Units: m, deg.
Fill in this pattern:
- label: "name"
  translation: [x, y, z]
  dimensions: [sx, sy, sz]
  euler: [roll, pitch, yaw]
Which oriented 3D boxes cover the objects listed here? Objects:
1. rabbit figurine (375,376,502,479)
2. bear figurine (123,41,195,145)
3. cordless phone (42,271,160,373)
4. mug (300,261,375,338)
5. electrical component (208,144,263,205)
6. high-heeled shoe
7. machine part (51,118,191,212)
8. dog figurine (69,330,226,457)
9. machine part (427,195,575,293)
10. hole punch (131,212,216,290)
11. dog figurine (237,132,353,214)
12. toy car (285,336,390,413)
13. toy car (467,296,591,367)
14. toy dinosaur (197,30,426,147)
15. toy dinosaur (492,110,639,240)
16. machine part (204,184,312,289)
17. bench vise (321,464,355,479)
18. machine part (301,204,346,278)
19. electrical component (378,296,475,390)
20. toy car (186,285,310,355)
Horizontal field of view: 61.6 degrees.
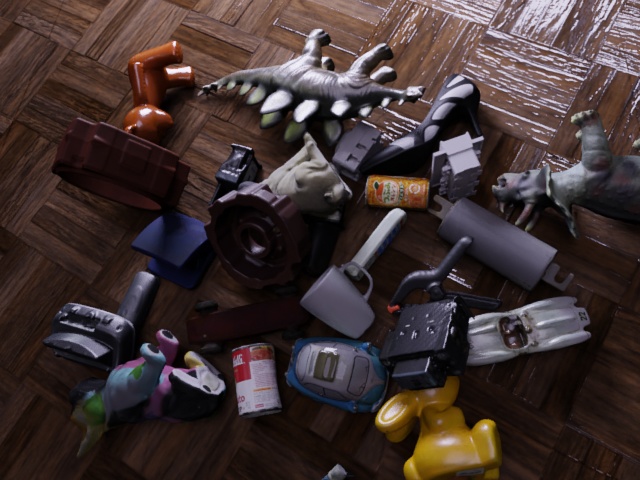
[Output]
- label: "rabbit figurine"
  translation: [0.166, 0.258, 0.767]
  dimensions: [0.162, 0.121, 0.173]
  euler: [-15, 54, 15]
- label: "bear figurine"
  translation: [-0.313, -0.262, 1.031]
  dimensions: [0.132, 0.120, 0.196]
  euler: [-9, 70, 3]
- label: "cordless phone"
  translation: [-0.370, 0.125, 0.928]
  dimensions: [0.147, 0.088, 0.184]
  euler: [13, 62, 13]
- label: "mug"
  translation: [0.041, 0.094, 0.849]
  dimensions: [0.107, 0.081, 0.109]
  euler: [44, 89, -3]
- label: "electrical component"
  translation: [-0.154, -0.105, 0.965]
  dimensions: [0.048, 0.074, 0.119]
  euler: [17, 70, 16]
- label: "high-heeled shoe"
  translation: [0.170, -0.206, 0.942]
  dimensions: [0.249, 0.086, 0.145]
  euler: [-18, 65, -2]
- label: "machine part"
  translation: [-0.342, -0.118, 0.920]
  dimensions: [0.202, 0.201, 0.087]
  euler: [0, 71, 58]
- label: "dog figurine"
  translation: [-0.279, 0.257, 0.837]
  dimensions: [0.191, 0.108, 0.219]
  euler: [41, 100, -9]
- label: "machine part"
  translation: [0.276, 0.005, 0.844]
  dimensions: [0.243, 0.079, 0.079]
  euler: [34, 79, 19]
- label: "hole punch"
  translation: [-0.247, 0.008, 0.933]
  dimensions: [0.142, 0.092, 0.116]
  euler: [20, 69, 19]
- label: "dog figurine"
  translation: [-0.055, -0.065, 0.884]
  dimensions: [0.190, 0.172, 0.121]
  euler: [-37, 112, 7]
- label: "toy car"
  translation: [0.023, 0.193, 0.808]
  dimensions: [0.162, 0.102, 0.109]
  euler: [13, 72, 13]
- label: "toy car"
  translation: [0.299, 0.137, 0.801]
  dimensions: [0.202, 0.056, 0.073]
  euler: [-15, 68, 5]
- label: "toy dinosaur"
  translation: [-0.027, -0.276, 0.973]
  dimensions: [0.472, 0.105, 0.198]
  euler: [18, 67, 35]
- label: "toy dinosaur"
  translation: [0.485, -0.084, 0.823]
  dimensions: [0.405, 0.131, 0.192]
  euler: [5, 83, 8]
- label: "machine part"
  translation: [-0.099, -0.006, 0.862]
  dimensions: [0.180, 0.179, 0.056]
  euler: [21, 36, 17]
- label: "bench vise"
  translation: [-0.040, 0.413, 0.728]
  dimensions: [0.240, 0.128, 0.224]
  euler: [-44, 67, 0]
- label: "machine part"
  translation: [-0.002, -0.003, 0.920]
  dimensions: [0.084, 0.039, 0.139]
  euler: [9, 70, 4]
- label: "electrical component"
  translation: [0.152, 0.150, 0.767]
  dimensions: [0.115, 0.058, 0.134]
  euler: [-23, 26, 39]
- label: "toy car"
  translation: [-0.117, 0.132, 0.882]
  dimensions: [0.202, 0.053, 0.089]
  euler: [-13, 79, 2]
